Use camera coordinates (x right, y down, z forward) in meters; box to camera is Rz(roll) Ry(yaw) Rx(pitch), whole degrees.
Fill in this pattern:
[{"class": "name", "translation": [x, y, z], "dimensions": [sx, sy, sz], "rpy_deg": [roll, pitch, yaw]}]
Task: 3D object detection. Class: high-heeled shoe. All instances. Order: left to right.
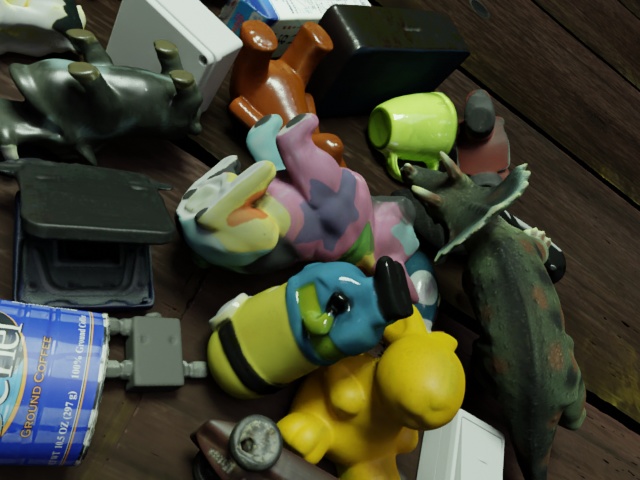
[{"class": "high-heeled shoe", "translation": [0.214, -0.010, 0.721], "dimensions": [0.249, 0.086, 0.145], "rpy_deg": [29, 8, 9]}]

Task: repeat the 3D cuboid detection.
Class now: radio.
[{"class": "radio", "translation": [0.080, -0.232, 0.713], "dimensions": [0.229, 0.131, 0.073], "rpy_deg": [-14, 71, -38]}]

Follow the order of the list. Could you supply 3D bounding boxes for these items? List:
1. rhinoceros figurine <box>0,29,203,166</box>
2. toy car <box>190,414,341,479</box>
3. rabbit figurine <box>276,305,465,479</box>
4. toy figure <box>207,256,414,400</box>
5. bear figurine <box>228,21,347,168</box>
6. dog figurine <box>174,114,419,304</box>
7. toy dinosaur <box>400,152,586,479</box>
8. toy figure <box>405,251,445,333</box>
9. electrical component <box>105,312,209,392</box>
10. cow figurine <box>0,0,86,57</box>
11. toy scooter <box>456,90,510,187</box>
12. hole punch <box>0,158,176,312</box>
[{"class": "rhinoceros figurine", "translation": [-0.199, -0.119, 0.474], "dimensions": [0.190, 0.112, 0.073], "rpy_deg": [-12, 54, -28]}, {"class": "toy car", "translation": [-0.011, 0.200, 0.412], "dimensions": [0.202, 0.089, 0.053], "rpy_deg": [34, 47, -13]}, {"class": "rabbit figurine", "translation": [0.063, 0.129, 0.451], "dimensions": [0.122, 0.173, 0.162], "rpy_deg": [40, 52, -1]}, {"class": "toy figure", "translation": [-0.014, 0.070, 0.433], "dimensions": [0.082, 0.180, 0.089], "rpy_deg": [47, 33, -43]}, {"class": "bear figurine", "translation": [-0.020, -0.122, 0.584], "dimensions": [0.120, 0.132, 0.196], "rpy_deg": [-15, 66, -38]}, {"class": "dog figurine", "translation": [-0.001, -0.002, 0.503], "dimensions": [0.191, 0.109, 0.219], "rpy_deg": [-49, 116, -18]}, {"class": "toy dinosaur", "translation": [0.194, 0.087, 0.540], "dimensions": [0.192, 0.131, 0.405], "rpy_deg": [23, 50, -60]}, {"class": "toy figure", "translation": [0.102, 0.087, 0.582], "dimensions": [0.064, 0.057, 0.154], "rpy_deg": [-4, 60, 8]}, {"class": "electrical component", "translation": [-0.136, 0.091, 0.440], "dimensions": [0.094, 0.021, 0.063], "rpy_deg": [11, 56, -35]}, {"class": "cow figurine", "translation": [-0.287, -0.257, 0.526], "dimensions": [0.098, 0.068, 0.167], "rpy_deg": [-6, 69, -42]}, {"class": "toy scooter", "translation": [0.223, -0.122, 0.751], "dimensions": [0.135, 0.075, 0.183], "rpy_deg": [-69, 151, -62]}, {"class": "hole punch", "translation": [-0.188, -0.003, 0.437], "dimensions": [0.142, 0.092, 0.116], "rpy_deg": [2, 34, -30]}]
